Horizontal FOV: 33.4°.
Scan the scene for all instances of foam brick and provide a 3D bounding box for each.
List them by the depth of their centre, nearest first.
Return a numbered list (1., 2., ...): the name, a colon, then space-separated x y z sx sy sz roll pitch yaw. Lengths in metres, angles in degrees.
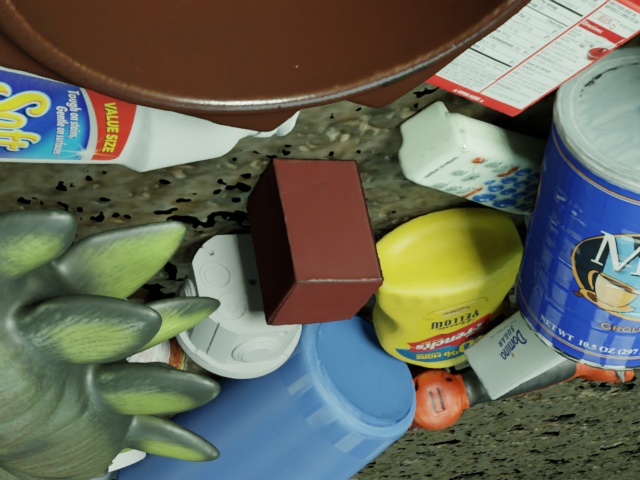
1. foam brick: -0.004 0.001 0.581 0.051 0.078 0.053 1 152 -23

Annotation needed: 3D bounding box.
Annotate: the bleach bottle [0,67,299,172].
1. bleach bottle: -0.115 -0.070 0.403 0.250 0.068 0.103 3 151 -34

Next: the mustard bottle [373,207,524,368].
1. mustard bottle: 0.084 0.045 0.737 0.096 0.058 0.191 -17 156 -3

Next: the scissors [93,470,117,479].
1. scissors: -0.174 0.181 0.944 0.096 0.016 0.201 11 -169 30

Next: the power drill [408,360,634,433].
1. power drill: 0.151 0.113 0.885 0.187 0.057 0.184 -17 175 -2

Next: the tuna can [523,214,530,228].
1. tuna can: 0.174 -0.015 0.679 0.086 0.034 0.086 -10 155 -5

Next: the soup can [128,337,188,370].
1. soup can: -0.136 0.067 0.672 0.068 0.068 0.102 -19 154 14

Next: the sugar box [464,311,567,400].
1. sugar box: 0.191 0.048 0.746 0.175 0.048 0.093 -17 161 -37

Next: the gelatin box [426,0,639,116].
1. gelatin box: 0.092 -0.097 0.476 0.073 0.030 0.089 13 146 -40

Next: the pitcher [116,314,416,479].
1. pitcher: -0.038 0.152 0.828 0.144 0.149 0.243 19 133 -37

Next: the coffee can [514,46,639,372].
1. coffee can: 0.162 -0.013 0.555 0.102 0.103 0.140 -9 139 -8
